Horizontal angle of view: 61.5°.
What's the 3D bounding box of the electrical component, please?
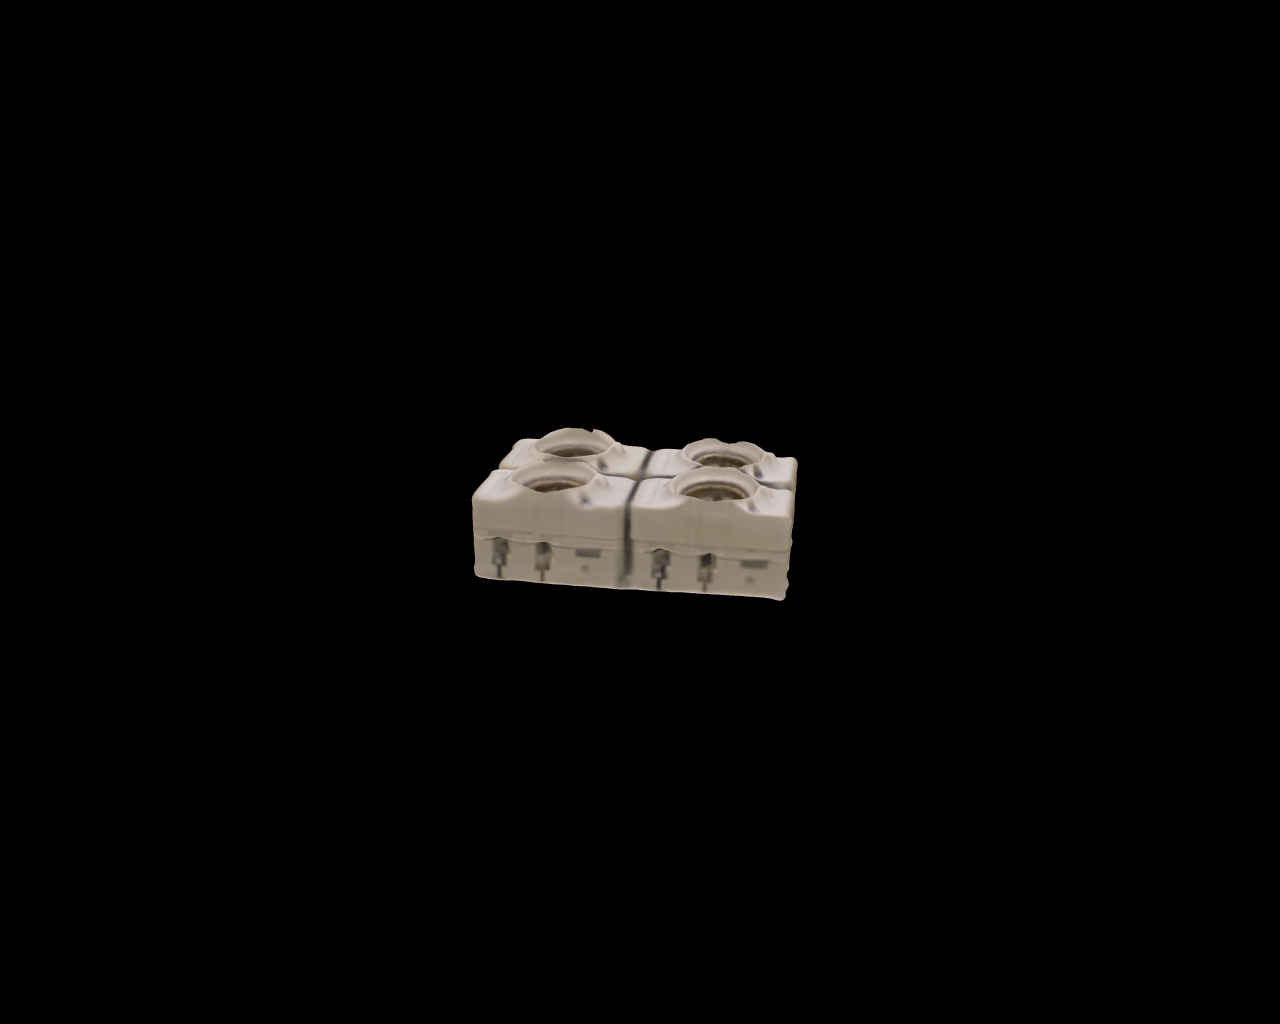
[{"bbox_3d":[0.001,-0.003,0.650,0.186,0.060,0.105,4,24,9],"label":"electrical component"}]
